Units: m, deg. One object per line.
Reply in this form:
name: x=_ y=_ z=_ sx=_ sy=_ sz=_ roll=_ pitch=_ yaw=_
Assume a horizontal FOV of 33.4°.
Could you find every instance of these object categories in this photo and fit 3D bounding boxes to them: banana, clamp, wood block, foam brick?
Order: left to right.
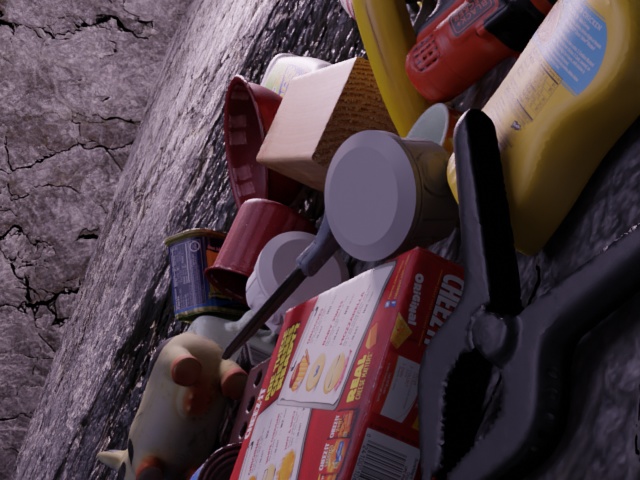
foam brick: x=-0.033 y=0.138 z=0.840 sx=0.053 sy=0.051 sz=0.078 roll=-40 pitch=30 yaw=57
wood block: x=0.022 y=-0.090 z=0.919 sx=0.091 sy=0.090 sz=0.206 roll=-67 pitch=15 yaw=-3
banana: x=0.057 y=-0.144 z=0.787 sx=0.037 sy=0.069 sz=0.198 roll=-21 pitch=75 yaw=24
clamp: x=0.092 y=0.040 z=0.542 sx=0.165 sy=0.036 sz=0.210 roll=42 pitch=115 yaw=50

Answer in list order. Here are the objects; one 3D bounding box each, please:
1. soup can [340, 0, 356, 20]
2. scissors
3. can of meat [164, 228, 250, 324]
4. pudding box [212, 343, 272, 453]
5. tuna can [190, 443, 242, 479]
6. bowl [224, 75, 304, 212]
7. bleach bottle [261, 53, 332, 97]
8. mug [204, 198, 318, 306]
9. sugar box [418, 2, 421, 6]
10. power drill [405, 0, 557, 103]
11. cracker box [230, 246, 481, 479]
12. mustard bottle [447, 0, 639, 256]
soup can: x=0.058 y=-0.243 z=1.060 sx=0.068 sy=0.068 sz=0.102 roll=-62 pitch=16 yaw=15
scissors: x=-0.005 y=0.001 z=0.768 sx=0.201 sy=0.016 sz=0.096 roll=-40 pitch=-32 yaw=-12
can of meat: x=-0.105 y=0.040 z=1.077 sx=0.058 sy=0.101 sz=0.084 roll=-18 pitch=71 yaw=33
pudding box: x=-0.063 y=0.156 z=0.935 sx=0.090 sy=0.039 sz=0.113 roll=-63 pitch=16 yaw=15
tuna can: x=-0.056 y=0.193 z=0.774 sx=0.034 sy=0.086 sz=0.086 roll=-49 pitch=23 yaw=49
bowl: x=-0.053 y=-0.091 z=1.101 sx=0.162 sy=0.055 sz=0.162 roll=173 pitch=90 yaw=-72
bleach bottle: x=-0.006 y=-0.156 z=1.155 sx=0.102 sy=0.068 sz=0.251 roll=-68 pitch=18 yaw=-1
mug: x=-0.053 y=0.018 z=1.022 sx=0.117 sy=0.093 sz=0.081 roll=110 pitch=-177 yaw=-70
sugar box: x=0.126 y=-0.233 z=0.864 sx=0.176 sy=0.048 sz=0.093 roll=167 pitch=123 yaw=-72
power drill: x=0.115 y=-0.209 z=0.719 sx=0.185 sy=0.057 sz=0.188 roll=-36 pitch=51 yaw=30
cracker box: x=0.019 y=0.111 z=0.679 sx=0.214 sy=0.072 sz=0.164 roll=-34 pitch=34 yaw=64
mustard bottle: x=0.144 y=-0.090 z=0.583 sx=0.192 sy=0.058 sz=0.096 roll=-58 pitch=22 yaw=26
